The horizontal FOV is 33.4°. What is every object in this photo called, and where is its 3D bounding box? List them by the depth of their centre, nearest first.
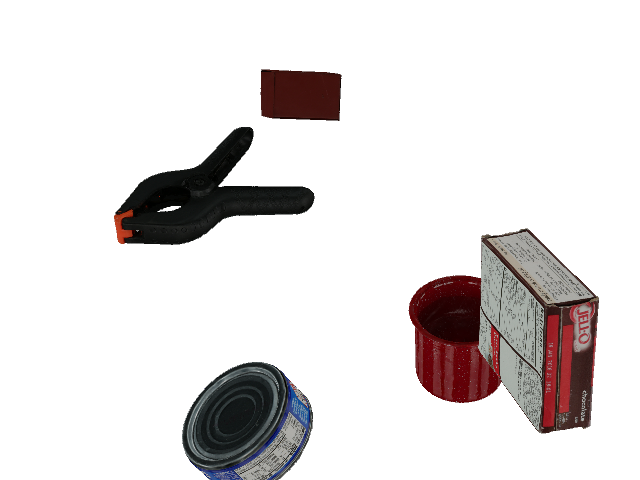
[{"bbox_3d":[0.136,0.055,0.680,0.039,0.090,0.113,-7,24,-12],"label":"pudding box"},{"bbox_3d":[-0.050,0.124,0.715,0.086,0.086,0.033,0,-40,41],"label":"tuna can"},{"bbox_3d":[-0.104,-0.047,0.940,0.171,0.039,0.120,-15,40,-19],"label":"clamp"},{"bbox_3d":[0.128,0.084,0.974,0.093,0.081,0.117,1,39,6],"label":"mug"},{"bbox_3d":[-0.022,-0.158,1.160,0.078,0.051,0.053,0,11,-18],"label":"foam brick"}]
